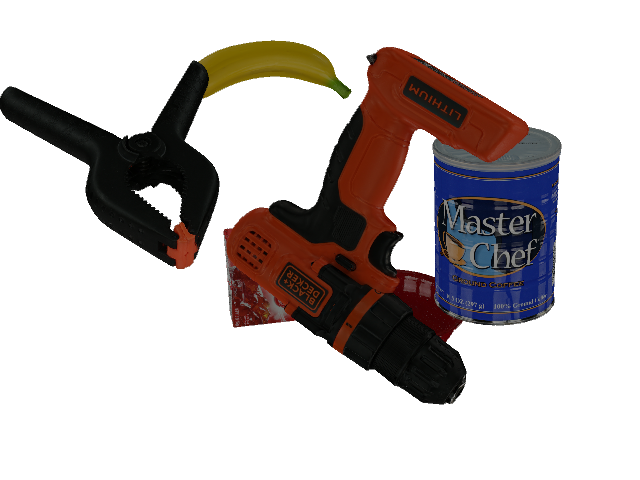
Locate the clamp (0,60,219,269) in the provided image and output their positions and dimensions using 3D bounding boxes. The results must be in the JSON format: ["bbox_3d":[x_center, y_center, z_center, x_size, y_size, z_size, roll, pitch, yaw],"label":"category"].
[{"bbox_3d":[-0.124,-0.064,0.786,0.164,0.036,0.210,-19,50,-26],"label":"clamp"}]

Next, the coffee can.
[{"bbox_3d":[0.145,-0.015,0.887,0.103,0.140,0.103,-3,23,1],"label":"coffee can"}]

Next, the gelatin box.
[{"bbox_3d":[-0.046,0.030,0.943,0.073,0.089,0.030,-6,25,-8],"label":"gelatin box"}]

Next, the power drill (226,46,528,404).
[{"bbox_3d":[0.050,-0.012,0.676,0.184,0.188,0.057,35,14,14],"label":"power drill"}]

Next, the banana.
[{"bbox_3d":[-0.062,-0.176,1.101,0.197,0.070,0.037,-7,-41,-28],"label":"banana"}]

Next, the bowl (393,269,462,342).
[{"bbox_3d":[0.081,0.093,1.198,0.162,0.055,0.162,0,28,0],"label":"bowl"}]
